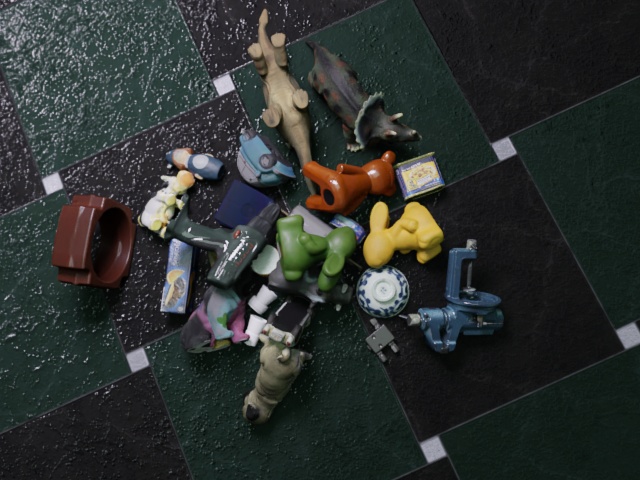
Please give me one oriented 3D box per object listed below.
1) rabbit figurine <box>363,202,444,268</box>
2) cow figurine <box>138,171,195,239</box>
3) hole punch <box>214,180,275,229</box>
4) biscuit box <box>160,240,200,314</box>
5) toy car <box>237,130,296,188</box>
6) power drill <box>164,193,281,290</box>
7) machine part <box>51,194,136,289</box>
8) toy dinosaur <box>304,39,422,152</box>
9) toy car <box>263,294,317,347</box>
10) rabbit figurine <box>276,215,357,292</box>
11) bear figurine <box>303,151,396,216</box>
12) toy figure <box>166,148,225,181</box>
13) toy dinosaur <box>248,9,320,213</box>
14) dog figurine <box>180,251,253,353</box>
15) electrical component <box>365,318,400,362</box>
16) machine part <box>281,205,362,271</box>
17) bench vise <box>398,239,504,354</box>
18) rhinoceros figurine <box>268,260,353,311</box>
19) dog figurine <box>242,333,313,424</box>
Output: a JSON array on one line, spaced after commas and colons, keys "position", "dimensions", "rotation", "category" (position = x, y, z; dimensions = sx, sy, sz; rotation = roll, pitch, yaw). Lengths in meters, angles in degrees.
[{"position": [0.170, -0.009, 1.202], "dimensions": [0.173, 0.121, 0.162], "rotation": [-30, 75, 0], "category": "rabbit figurine"}, {"position": [-0.368, -0.096, 1.289], "dimensions": [0.098, 0.068, 0.167], "rotation": [24, 81, 38], "category": "cow figurine"}, {"position": [-0.176, -0.069, 1.260], "dimensions": [0.116, 0.092, 0.142], "rotation": [25, 81, 5], "category": "hole punch"}, {"position": [-0.324, 0.072, 1.262], "dimensions": [0.059, 0.063, 0.202], "rotation": [4, 82, 3], "category": "biscuit box"}, {"position": [-0.143, -0.179, 1.269], "dimensions": [0.103, 0.109, 0.162], "rotation": [-46, 71, 14], "category": "toy car"}, {"position": [-0.218, -0.022, 1.174], "dimensions": [0.207, 0.086, 0.232], "rotation": [29, 69, -10], "category": "power drill"}, {"position": [-0.508, 0.007, 1.218], "dimensions": [0.087, 0.201, 0.201], "rotation": [4, 82, 8], "category": "machine part"}, {"position": [0.055, -0.341, 1.230], "dimensions": [0.131, 0.192, 0.405], "rotation": [-37, 81, -4], "category": "toy dinosaur"}, {"position": [-0.062, 0.172, 1.159], "dimensions": [0.074, 0.202, 0.056], "rotation": [24, 111, 8], "category": "toy car"}, {"position": [0.001, 0.019, 1.130], "dimensions": [0.170, 0.121, 0.159], "rotation": [-9, 60, -10], "category": "rabbit figurine"}, {"position": [0.075, -0.134, 1.210], "dimensions": [0.196, 0.120, 0.132], "rotation": [-30, 36, -34], "category": "bear figurine"}, {"position": [-0.309, -0.189, 1.307], "dimensions": [0.155, 0.057, 0.064], "rotation": [19, 45, 9], "category": "toy figure"}, {"position": [-0.070, -0.292, 1.228], "dimensions": [0.105, 0.198, 0.471], "rotation": [-14, 88, 4], "category": "toy dinosaur"}, {"position": [-0.236, 0.133, 1.222], "dimensions": [0.192, 0.108, 0.219], "rotation": [-19, 66, 23], "category": "dog figurine"}, {"position": [0.134, 0.225, 1.217], "dimensions": [0.063, 0.021, 0.094], "rotation": [-38, 80, -1], "category": "electrical component"}, {"position": [-0.003, -0.004, 1.237], "dimensions": [0.243, 0.079, 0.079], "rotation": [37, 86, 10], "category": "machine part"}, {"position": [0.295, 0.117, 1.161], "dimensions": [0.224, 0.129, 0.240], "rotation": [3, 99, -2], "category": "bench vise"}, {"position": [-0.020, 0.097, 1.191], "dimensions": [0.190, 0.112, 0.073], "rotation": [14, 118, -7], "category": "rhinoceros figurine"}, {"position": [-0.106, 0.312, 1.154], "dimensions": [0.121, 0.172, 0.190], "rotation": [21, 78, 12], "category": "dog figurine"}]
